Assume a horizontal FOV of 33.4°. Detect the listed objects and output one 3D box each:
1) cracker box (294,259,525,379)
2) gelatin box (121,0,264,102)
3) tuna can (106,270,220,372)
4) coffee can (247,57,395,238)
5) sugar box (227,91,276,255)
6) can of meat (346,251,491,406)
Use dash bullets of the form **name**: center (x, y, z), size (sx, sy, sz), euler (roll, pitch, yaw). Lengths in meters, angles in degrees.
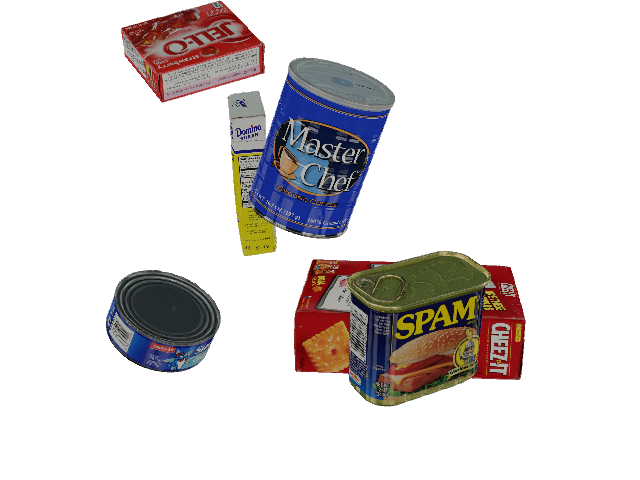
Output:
- **cracker box**: center (0.088, 0.077, 1.065), size (0.214, 0.072, 0.164), euler (2, 17, 5)
- **gelatin box**: center (-0.097, -0.146, 0.816), size (0.089, 0.030, 0.073), euler (-21, 47, -21)
- **tuna can**: center (-0.124, 0.064, 0.840), size (0.086, 0.034, 0.086), euler (18, 32, -12)
- **coffee can**: center (-0.001, -0.087, 1.007), size (0.102, 0.140, 0.103), euler (16, 25, -8)
- **sugar box**: center (-0.083, -0.080, 1.274), size (0.048, 0.176, 0.093), euler (-8, 25, -4)
- **can of meat**: center (0.069, 0.063, 0.769), size (0.101, 0.084, 0.058), euler (-13, 29, -27)
